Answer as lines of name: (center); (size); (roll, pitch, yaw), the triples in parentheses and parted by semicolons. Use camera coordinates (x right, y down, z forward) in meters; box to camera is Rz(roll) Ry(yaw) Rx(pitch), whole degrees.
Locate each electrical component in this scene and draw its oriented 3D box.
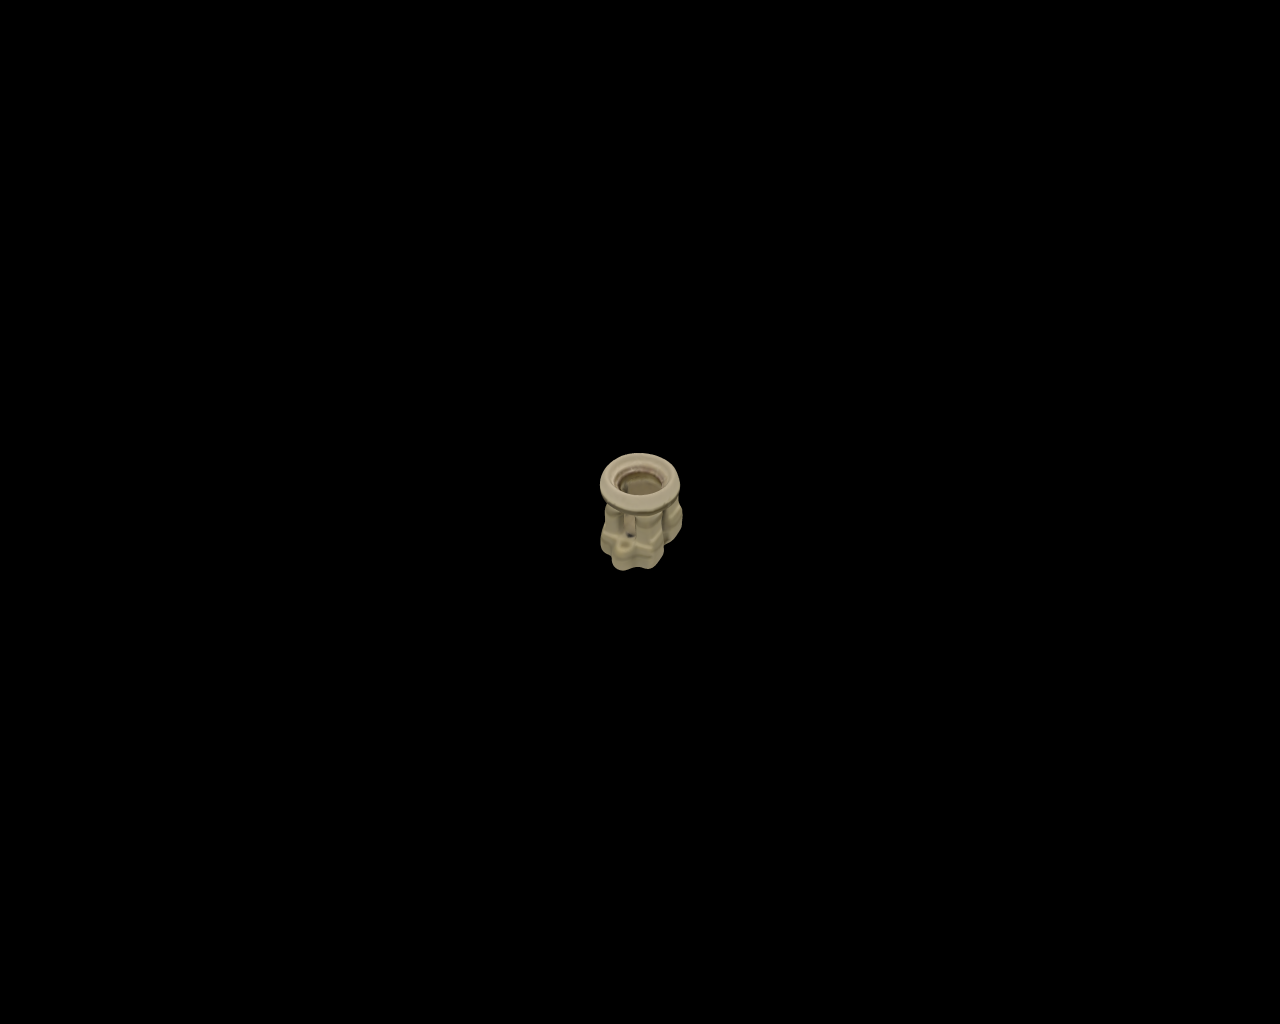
electrical component: (0.001, -0.003, 0.650); (0.048, 0.055, 0.066); (19, 46, 19)
